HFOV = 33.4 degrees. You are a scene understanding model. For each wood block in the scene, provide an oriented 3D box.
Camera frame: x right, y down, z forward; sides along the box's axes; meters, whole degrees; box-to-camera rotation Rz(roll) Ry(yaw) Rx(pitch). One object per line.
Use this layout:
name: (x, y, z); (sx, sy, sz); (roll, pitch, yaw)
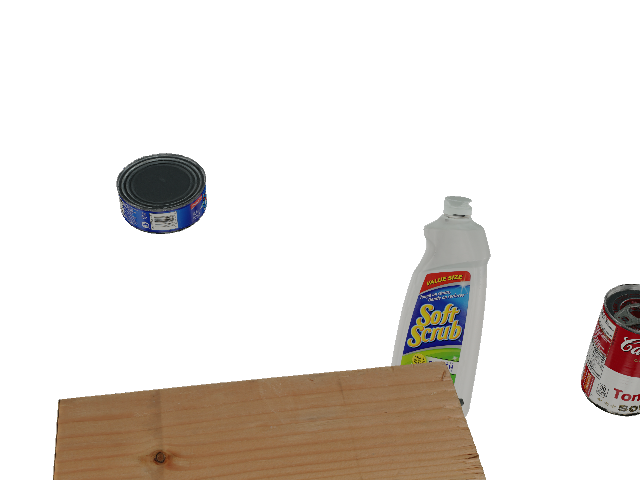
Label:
wood block: (-0.028, 0.132, 0.556); (0.206, 0.090, 0.091); (-4, 38, -7)

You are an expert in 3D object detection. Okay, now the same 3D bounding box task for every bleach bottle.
bleach bottle: (0.133, 0.074, 1.202); (0.103, 0.251, 0.068); (9, 14, 18)

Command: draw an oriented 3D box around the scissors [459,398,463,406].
scissors: (0.023, 0.167, 0.812); (0.201, 0.096, 0.016); (-1, -38, -10)

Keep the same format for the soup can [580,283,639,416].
soup can: (0.278, 0.099, 0.961); (0.068, 0.102, 0.068); (3, 36, -3)

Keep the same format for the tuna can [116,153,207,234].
tuna can: (-0.153, -0.045, 1.035); (0.086, 0.034, 0.086); (0, 43, 0)
